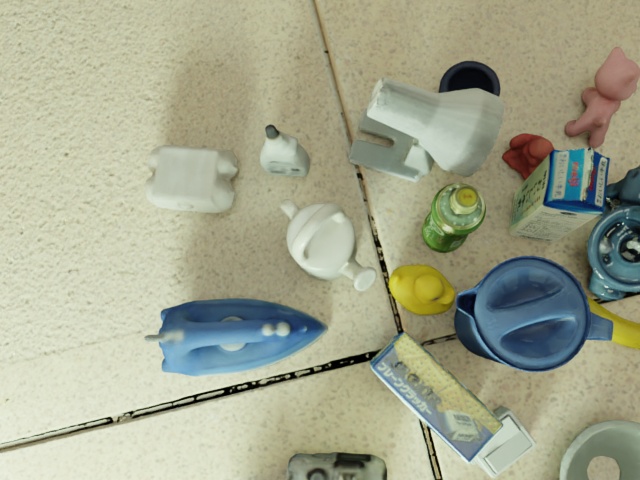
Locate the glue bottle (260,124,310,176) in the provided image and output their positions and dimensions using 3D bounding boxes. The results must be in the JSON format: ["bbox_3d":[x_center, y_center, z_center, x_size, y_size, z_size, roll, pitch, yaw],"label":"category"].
[{"bbox_3d":[-0.060,-0.138,0.871,0.078,0.173,0.037,5,80,6],"label":"glue bottle"}]

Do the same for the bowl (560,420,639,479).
[{"bbox_3d":[0.411,0.333,0.798,0.167,0.075,0.167,-1,79,4],"label":"bowl"}]

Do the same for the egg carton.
[{"bbox_3d":[-0.207,-0.099,0.927,0.150,0.069,0.107,4,80,5],"label":"egg carton"}]

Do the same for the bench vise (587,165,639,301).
[{"bbox_3d":[0.436,-0.027,0.790,0.121,0.220,0.207,-1,79,4],"label":"bench vise"}]

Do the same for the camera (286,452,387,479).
[{"bbox_3d":[0.023,0.376,0.805,0.143,0.101,0.137,0,79,4],"label":"camera"}]

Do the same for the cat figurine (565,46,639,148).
[{"bbox_3d":[0.443,-0.222,0.878,0.067,0.118,0.128,24,82,9],"label":"cat figurine"}]

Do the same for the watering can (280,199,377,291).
[{"bbox_3d":[0.009,0.001,0.829,0.172,0.194,0.101,21,82,8],"label":"watering can"}]

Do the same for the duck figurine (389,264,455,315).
[{"bbox_3d":[0.155,0.072,0.860,0.104,0.086,0.077,22,82,8],"label":"duck figurine"}]

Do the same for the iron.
[{"bbox_3d":[-0.121,0.136,0.840,0.258,0.141,0.118,-6,79,3],"label":"iron"}]

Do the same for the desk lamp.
[{"bbox_3d":[0.145,-0.159,0.839,0.203,0.213,0.118,16,81,7],"label":"desk lamp"}]

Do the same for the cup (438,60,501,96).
[{"bbox_3d":[0.218,-0.216,0.905,0.118,0.095,0.091,-24,78,0],"label":"cup"}]

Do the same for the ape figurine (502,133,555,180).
[{"bbox_3d":[0.330,-0.133,0.882,0.076,0.092,0.078,-4,79,4],"label":"ape figurine"}]
